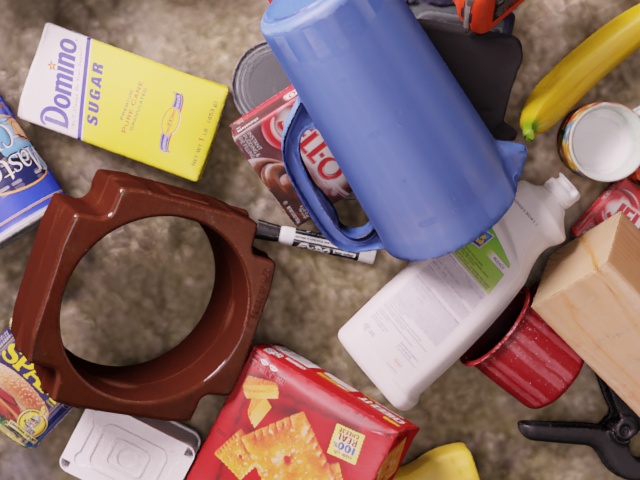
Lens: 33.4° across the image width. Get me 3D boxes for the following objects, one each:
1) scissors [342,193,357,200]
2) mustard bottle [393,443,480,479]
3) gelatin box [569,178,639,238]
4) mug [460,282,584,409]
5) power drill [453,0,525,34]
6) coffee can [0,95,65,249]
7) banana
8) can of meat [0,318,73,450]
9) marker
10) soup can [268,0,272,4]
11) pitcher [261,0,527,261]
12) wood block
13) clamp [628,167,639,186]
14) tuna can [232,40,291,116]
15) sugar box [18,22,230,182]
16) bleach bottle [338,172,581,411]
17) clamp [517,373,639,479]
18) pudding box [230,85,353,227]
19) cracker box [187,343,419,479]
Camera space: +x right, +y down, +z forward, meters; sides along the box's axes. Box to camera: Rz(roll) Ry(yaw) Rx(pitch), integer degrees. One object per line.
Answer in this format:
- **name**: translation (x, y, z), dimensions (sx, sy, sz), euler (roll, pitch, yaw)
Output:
- **scissors**: translation (0.086, -0.063, 1.004), dimensions (0.201, 0.016, 0.096), euler (15, 98, 0)
- **mustard bottle**: translation (0.062, 0.264, 1.022), dimensions (0.191, 0.058, 0.096), euler (-15, 96, 1)
- **gelatin box**: translation (0.293, -0.006, 1.009), dimensions (0.089, 0.030, 0.073), euler (41, 94, -5)
- **mug**: translation (0.197, 0.094, 0.995), dimensions (0.081, 0.093, 0.117), euler (39, 70, -10)
- **power drill**: translation (0.115, -0.277, 0.919), dimensions (0.184, 0.057, 0.188), euler (-42, 67, -13)
- **coffee can**: translation (-0.304, -0.065, 0.955), dimensions (0.103, 0.103, 0.140), euler (-32, 96, 2)
- **banana**: translation (0.247, -0.155, 0.973), dimensions (0.197, 0.070, 0.037), euler (-44, 114, -5)
- **can of meat**: translation (-0.276, 0.134, 1.003), dimensions (0.102, 0.057, 0.084), euler (44, 96, -5)
- **marker**: translation (-0.007, 0.001, 1.010), dimensions (0.121, 0.020, 0.020), euler (12, 96, -3)
- **soup can**: translation (-0.023, -0.244, 0.957), dimensions (0.068, 0.068, 0.102), euler (-23, 96, 2)
- **pitcher**: translation (0.047, -0.105, 0.887), dimensions (0.149, 0.145, 0.242), euler (-49, 119, -26)
- **wood block**: translation (0.302, 0.088, 0.969), dimensions (0.206, 0.090, 0.090), euler (45, 130, -9)
- **clamp**: translation (0.395, -0.061, 1.002), dimensions (0.210, 0.036, 0.164), euler (-11, 96, -3)
- **tuna can**: translation (-0.038, -0.142, 0.985), dimensions (0.086, 0.034, 0.086), euler (0, 97, -1)
- **sugar box**: translation (-0.179, -0.126, 0.979), dimensions (0.176, 0.048, 0.093), euler (19, 96, -4)
- **bleach bottle**: translation (0.139, 0.039, 0.977), dimensions (0.251, 0.068, 0.102), euler (-42, 79, 9)
- **clamp**: translation (0.276, 0.184, 1.027), dimensions (0.171, 0.039, 0.120), euler (45, 95, -5)
- **pudding box**: translation (-0.015, -0.081, 0.963), dimensions (0.090, 0.039, 0.113), euler (-32, 122, 6)
- **cracker box**: translation (-0.032, 0.225, 0.979), dimensions (0.164, 0.072, 0.214), euler (29, 95, 24)
